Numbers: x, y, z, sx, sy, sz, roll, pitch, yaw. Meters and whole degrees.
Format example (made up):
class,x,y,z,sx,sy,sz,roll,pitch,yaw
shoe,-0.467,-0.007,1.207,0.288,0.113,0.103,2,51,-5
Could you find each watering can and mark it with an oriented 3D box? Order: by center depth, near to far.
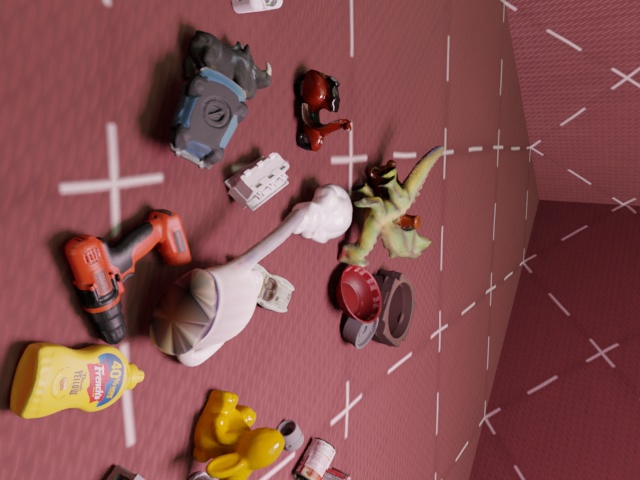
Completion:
class,x,y,z,sx,sy,sz,roll,pitch,yaw
watering can,-0.161,0.082,0.897,0.346,0.105,0.224,-58,161,8

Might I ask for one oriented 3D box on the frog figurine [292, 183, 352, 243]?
class,x,y,z,sx,sy,sz,roll,pitch,yaw
frog figurine,0.004,-0.060,1.187,0.161,0.123,0.135,-23,134,-65

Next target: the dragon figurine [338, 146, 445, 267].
class,x,y,z,sx,sy,sz,roll,pitch,yaw
dragon figurine,0.217,-0.066,1.392,0.412,0.122,0.241,-29,102,-11
